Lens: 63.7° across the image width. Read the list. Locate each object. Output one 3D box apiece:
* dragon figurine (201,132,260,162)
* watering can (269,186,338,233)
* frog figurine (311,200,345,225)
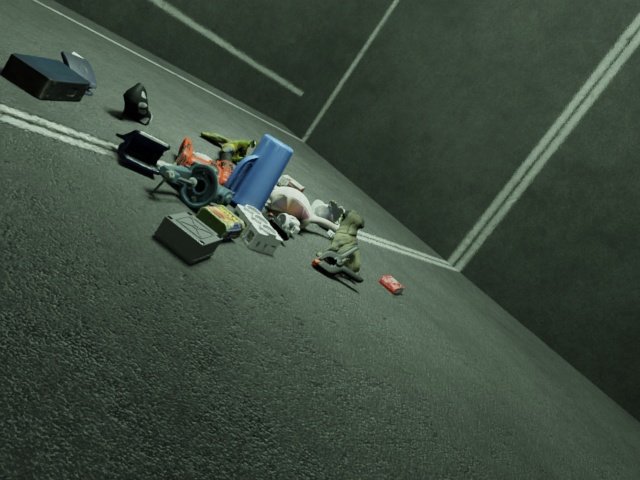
[{"bbox_3d":[-0.394,-0.396,2.159,0.244,0.121,0.411,21,8,15],"label":"dragon figurine"},{"bbox_3d":[-0.067,-0.102,1.853,0.346,0.103,0.227,32,15,-10],"label":"watering can"},{"bbox_3d":[0.006,-0.106,2.111,0.159,0.123,0.137,0,-2,38],"label":"frog figurine"}]
